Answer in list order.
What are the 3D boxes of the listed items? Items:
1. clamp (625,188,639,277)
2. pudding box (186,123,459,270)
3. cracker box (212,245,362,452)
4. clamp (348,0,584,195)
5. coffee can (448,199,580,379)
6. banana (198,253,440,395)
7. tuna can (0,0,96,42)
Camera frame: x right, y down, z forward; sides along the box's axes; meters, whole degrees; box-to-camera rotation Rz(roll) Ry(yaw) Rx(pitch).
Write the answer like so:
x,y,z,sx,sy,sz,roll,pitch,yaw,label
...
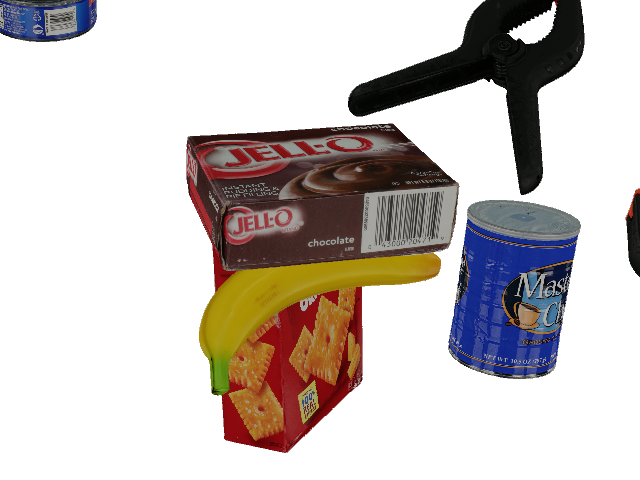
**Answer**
x,y,z,sx,sy,sz,roll,pitch,yaw,label
0.267,0.028,0.695,0.120,0.039,0.171,-3,45,-20,clamp
-0.002,-0.024,0.514,0.113,0.039,0.090,-3,26,-16,pudding box
-0.022,0.052,0.934,0.072,0.214,0.164,7,18,25,cracker box
0.147,-0.130,0.822,0.165,0.209,0.036,36,-22,28,clamp
0.178,0.043,0.992,0.103,0.140,0.103,5,18,-2,coffee can
-0.009,0.033,0.711,0.197,0.069,0.037,-27,-11,-29,banana
-0.220,-0.189,0.843,0.086,0.034,0.086,4,35,-3,tuna can
